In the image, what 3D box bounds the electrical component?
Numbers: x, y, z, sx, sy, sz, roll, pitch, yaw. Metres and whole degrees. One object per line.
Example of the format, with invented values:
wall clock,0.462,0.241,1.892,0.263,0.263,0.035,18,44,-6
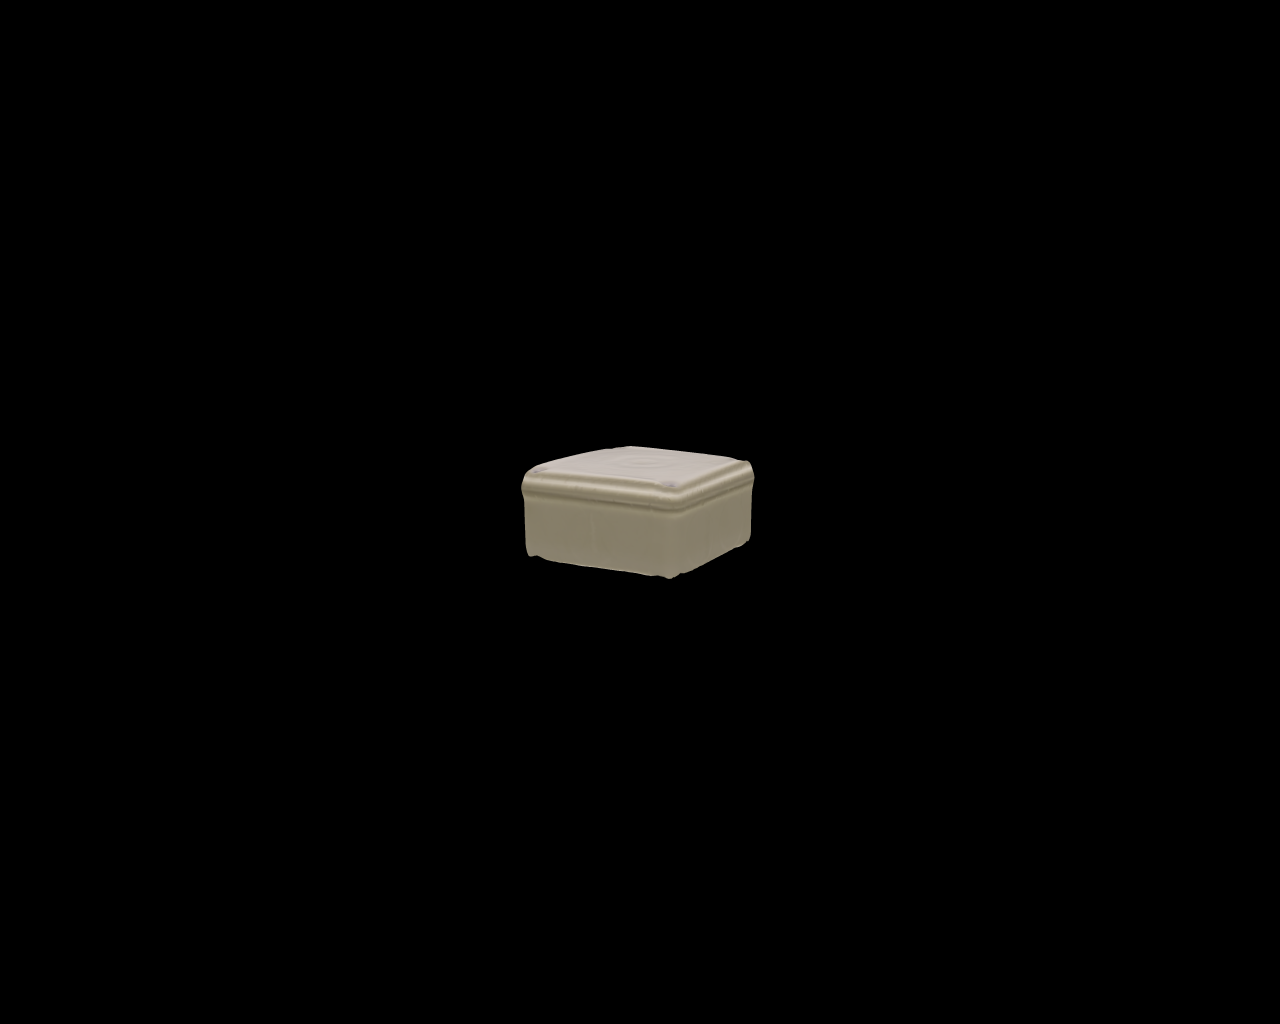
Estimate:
electrical component,0.001,-0.003,0.650,0.109,0.056,0.109,8,15,30
